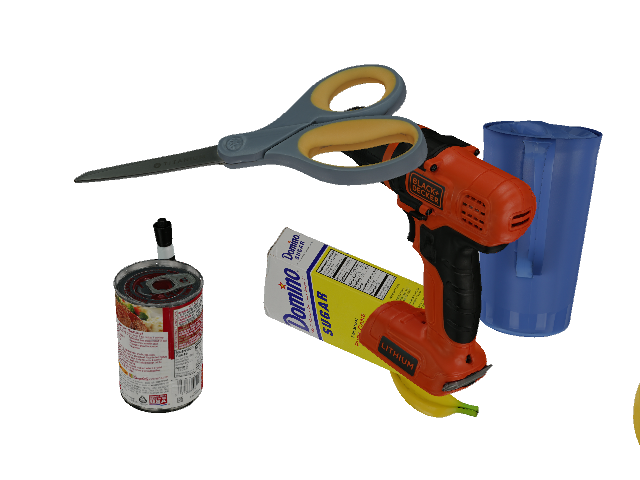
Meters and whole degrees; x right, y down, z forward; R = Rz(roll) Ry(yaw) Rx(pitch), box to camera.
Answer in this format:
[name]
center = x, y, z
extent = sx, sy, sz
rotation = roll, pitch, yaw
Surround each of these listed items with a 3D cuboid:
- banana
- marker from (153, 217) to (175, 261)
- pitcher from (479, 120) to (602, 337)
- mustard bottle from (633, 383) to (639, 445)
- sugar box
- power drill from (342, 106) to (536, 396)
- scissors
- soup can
[banana]
center = 0.114, 0.155, 1.242
extent = 0.069, 0.037, 0.198
rotation = 9, 22, -20
[marker]
center = -0.160, 0.032, 1.122
extent = 0.020, 0.121, 0.020
rotation = -2, 28, 1
[pitcher]
center = 0.244, -0.014, 1.232
extent = 0.149, 0.243, 0.145
rotation = -6, 16, -31
[mustard bottle]
center = 0.214, 0.103, 0.549
extent = 0.096, 0.058, 0.191
rotation = -1, 37, 4
[sugar box]
center = 0.035, 0.062, 0.965
extent = 0.176, 0.048, 0.093
rotation = 20, -40, 13
[power drill]
center = 0.071, 0.007, 0.790
extent = 0.057, 0.188, 0.185
rotation = -20, 37, -32
[scissors]
center = -0.036, -0.065, 0.613
extent = 0.202, 0.096, 0.016
rotation = 3, -40, 17
[soup can]
center = -0.125, 0.075, 0.835
extent = 0.068, 0.102, 0.068
rotation = 2, 28, -1
